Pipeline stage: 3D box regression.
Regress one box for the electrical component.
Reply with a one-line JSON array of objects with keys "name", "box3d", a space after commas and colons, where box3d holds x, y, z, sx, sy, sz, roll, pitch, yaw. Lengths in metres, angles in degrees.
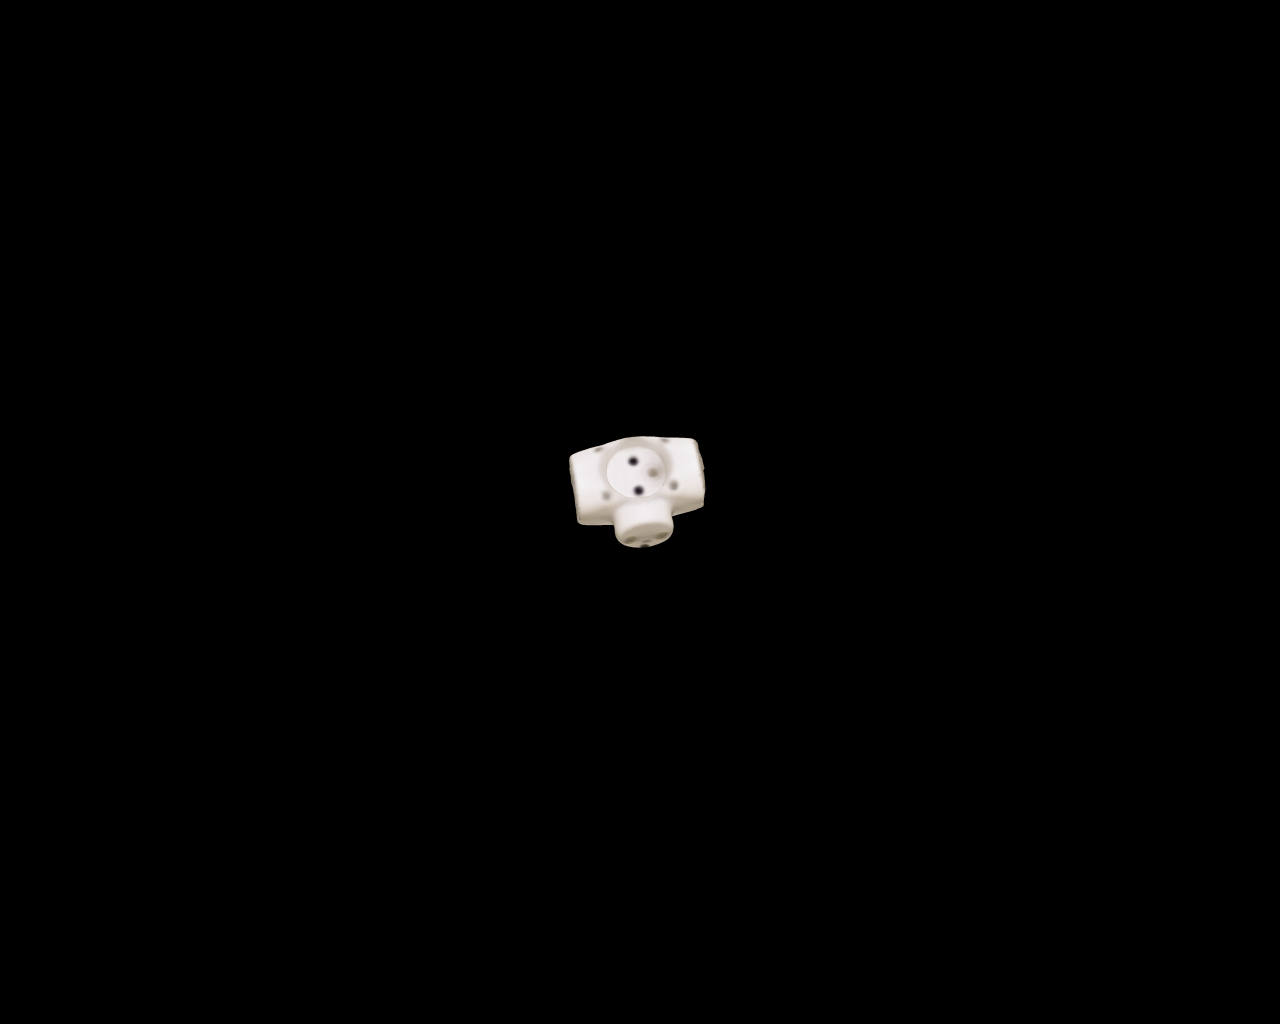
[{"name": "electrical component", "box3d": [0.001, -0.003, 0.650, 0.077, 0.079, 0.044, -8, -23, -3]}]
